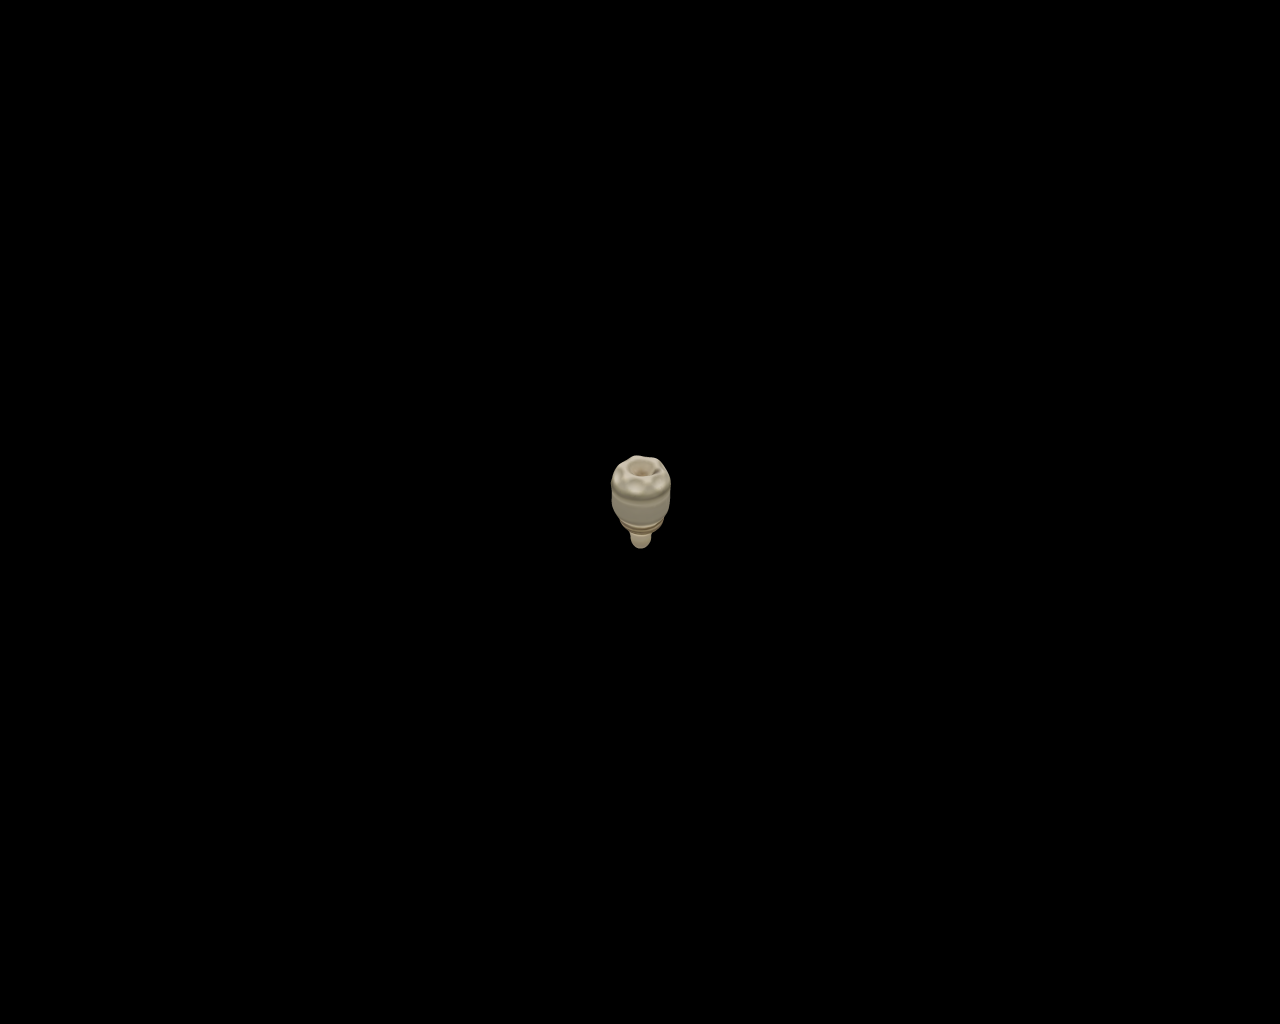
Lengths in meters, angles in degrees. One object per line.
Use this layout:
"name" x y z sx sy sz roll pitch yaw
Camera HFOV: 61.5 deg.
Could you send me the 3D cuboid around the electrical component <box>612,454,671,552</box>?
"electrical component" 0.001 -0.003 0.650 0.035 0.061 0.035 0 37 0
